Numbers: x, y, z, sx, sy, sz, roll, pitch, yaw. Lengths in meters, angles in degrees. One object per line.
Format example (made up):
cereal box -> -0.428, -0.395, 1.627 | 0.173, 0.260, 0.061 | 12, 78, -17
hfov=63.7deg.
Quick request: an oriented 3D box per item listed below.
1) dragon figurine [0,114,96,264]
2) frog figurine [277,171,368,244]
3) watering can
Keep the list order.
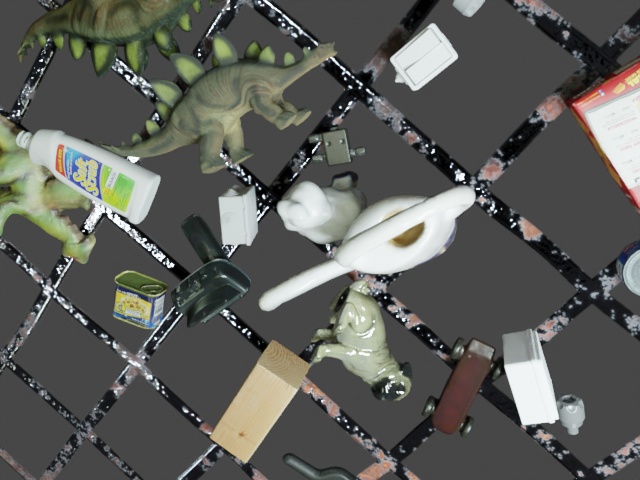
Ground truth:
dragon figurine -> -0.536, -0.139, 0.999 | 0.243, 0.124, 0.405 | -8, 105, -1
frog figurine -> 0.003, -0.041, 0.823 | 0.137, 0.162, 0.121 | -1, 107, 16
watering can -> 0.082, 0.011, 0.787 | 0.344, 0.224, 0.105 | -30, 78, 22
